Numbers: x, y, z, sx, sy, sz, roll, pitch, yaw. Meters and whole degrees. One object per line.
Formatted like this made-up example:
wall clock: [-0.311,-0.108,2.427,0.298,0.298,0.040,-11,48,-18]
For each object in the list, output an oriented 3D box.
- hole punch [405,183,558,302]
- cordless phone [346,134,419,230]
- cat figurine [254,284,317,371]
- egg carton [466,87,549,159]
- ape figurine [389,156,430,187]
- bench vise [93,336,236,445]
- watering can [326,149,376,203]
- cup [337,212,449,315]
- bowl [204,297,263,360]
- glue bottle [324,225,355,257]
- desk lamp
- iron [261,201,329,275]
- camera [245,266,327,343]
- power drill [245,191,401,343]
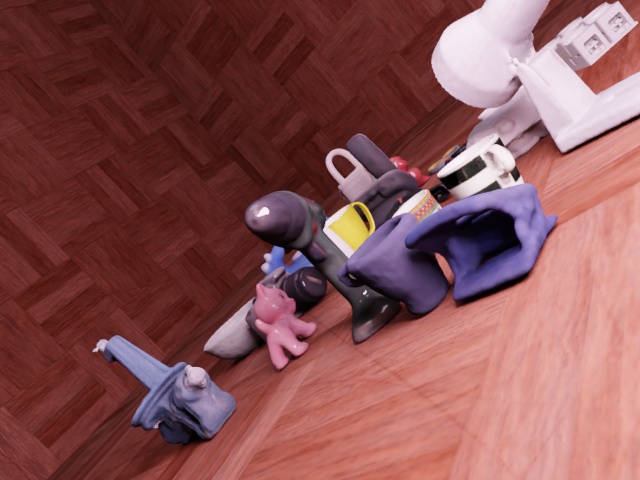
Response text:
hole punch: [0.148,-0.010,0.539,0.101,0.091,0.108,-47,8,-39]
cordless phone: [0.106,-0.128,1.231,0.147,0.185,0.094,-39,7,29]
cat figurine: [-0.070,0.124,0.899,0.067,0.118,0.128,-41,6,17]
egg carton: [0.286,-0.165,0.856,0.150,0.069,0.107,-40,6,26]
ape figurine: [0.190,-0.151,1.299,0.076,0.092,0.078,-41,6,12]
bench vise: [-0.241,0.212,0.891,0.207,0.220,0.122,-39,7,28]
watering can: [0.098,-0.156,1.444,0.172,0.194,0.101,-39,7,33]
cup: [0.081,0.039,0.613,0.117,0.095,0.092,-38,7,36]
bowl: [-0.159,0.195,1.199,0.167,0.075,0.167,-42,6,6]
glue bottle: [0.009,0.003,0.975,0.037,0.173,0.078,-44,6,-18]
desk lamp: [0.260,-0.215,0.680,0.118,0.213,0.203,-46,7,-28]
iron: [-0.045,0.037,1.257,0.259,0.141,0.118,-45,6,-22]
camera: [-0.061,0.104,1.077,0.136,0.101,0.143,-37,8,46]
power drill: [0.004,0.021,0.704,0.075,0.208,0.229,-42,6,9]
